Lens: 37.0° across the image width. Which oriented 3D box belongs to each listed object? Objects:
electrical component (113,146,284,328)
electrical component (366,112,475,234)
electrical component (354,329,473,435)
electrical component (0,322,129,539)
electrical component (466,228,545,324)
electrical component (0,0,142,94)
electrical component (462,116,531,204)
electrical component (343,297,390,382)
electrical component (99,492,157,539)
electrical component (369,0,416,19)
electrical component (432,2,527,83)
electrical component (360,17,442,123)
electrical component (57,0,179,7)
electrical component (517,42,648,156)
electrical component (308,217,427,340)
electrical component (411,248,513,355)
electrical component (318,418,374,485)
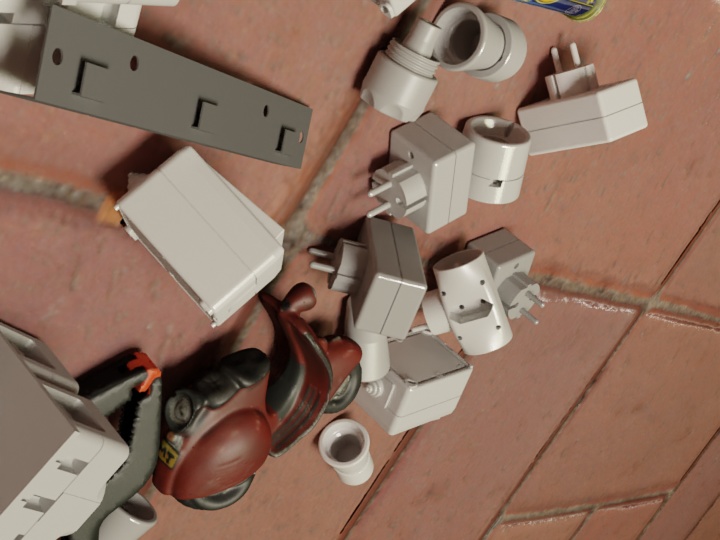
[{"bbox_3d":[-0.090,-0.025,0.603,0.061,0.096,0.061,-42,176,-11],"label":"electrical component"},{"bbox_3d":[0.035,-0.060,0.751,0.077,0.047,0.065,-29,143,-28],"label":"electrical component"},{"bbox_3d":[0.036,0.096,0.902,0.096,0.062,0.061,-12,133,-43],"label":"electrical component"},{"bbox_3d":[-0.225,0.131,0.587,0.186,0.105,0.060,-48,148,0],"label":"electrical component"},{"bbox_3d":[0.126,0.016,0.912,0.047,0.077,0.065,-21,139,-36],"label":"electrical component"},{"bbox_3d":[-0.148,-0.114,0.474,0.089,0.050,0.055,-10,132,-46],"label":"electrical component"},{"bbox_3d":[0.097,-0.083,0.797,0.055,0.055,0.047,-18,133,-39],"label":"electrical component"},{"bbox_3d":[0.005,0.049,0.837,0.044,0.044,0.065,-23,135,-34],"label":"electrical component"},{"bbox_3d":[-0.177,0.184,0.757,0.055,0.045,0.045,-53,148,6],"label":"electrical component"},{"bbox_3d":[0.010,-0.195,0.567,0.061,0.062,0.096,-42,147,-10],"label":"electrical component"},{"bbox_3d":[0.079,-0.150,0.713,0.055,0.045,0.045,2,123,-51],"label":"electrical component"},{"bbox_3d":[0.030,-0.128,0.679,0.043,0.043,0.062,3,121,-51],"label":"electrical component"},{"bbox_3d":[-0.096,-0.190,0.419,0.062,0.089,0.150,-11,132,-44],"label":"electrical component"},{"bbox_3d":[0.162,-0.133,0.812,0.047,0.083,0.075,-23,102,-35],"label":"electrical component"},{"bbox_3d":[0.000,0.000,0.757,0.076,0.083,0.047,14,119,-13],"label":"electrical component"},{"bbox_3d":[0.076,0.031,0.884,0.079,0.077,0.043,-17,-164,16],"label":"electrical component"},{"bbox_3d":[-0.009,0.162,0.939,0.044,0.044,0.065,-40,151,-14],"label":"electrical component"}]
